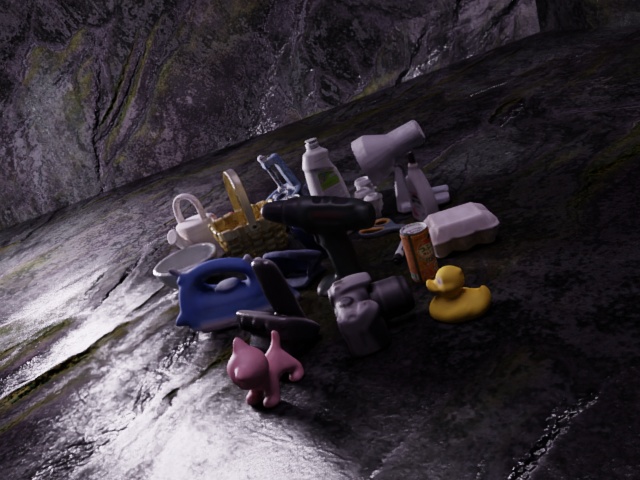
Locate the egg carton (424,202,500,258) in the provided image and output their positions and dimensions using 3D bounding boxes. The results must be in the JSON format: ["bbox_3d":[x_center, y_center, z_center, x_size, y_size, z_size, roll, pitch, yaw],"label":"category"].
[{"bbox_3d":[0.284,-0.023,1.171,0.150,0.069,0.107,-18,21,2],"label":"egg carton"}]

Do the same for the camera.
[{"bbox_3d":[0.090,0.108,0.971,0.137,0.101,0.143,-19,21,-1],"label":"camera"}]

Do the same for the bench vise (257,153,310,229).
[{"bbox_3d":[-0.084,-0.155,1.598,0.121,0.220,0.208,6,32,47],"label":"bench vise"}]

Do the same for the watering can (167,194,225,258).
[{"bbox_3d":[-0.338,-0.032,1.546,0.100,0.194,0.173,-15,22,11],"label":"watering can"}]

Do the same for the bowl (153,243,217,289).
[{"bbox_3d":[-0.326,0.077,1.436,0.167,0.075,0.167,-16,21,7],"label":"bowl"}]

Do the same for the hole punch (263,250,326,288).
[{"bbox_3d":[-0.057,0.047,1.259,0.108,0.091,0.101,-3,26,36],"label":"hole punch"}]

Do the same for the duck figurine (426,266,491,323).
[{"bbox_3d":[0.224,0.082,0.941,0.104,0.086,0.077,-9,23,23],"label":"duck figurine"}]

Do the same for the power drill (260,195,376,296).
[{"bbox_3d":[0.010,0.004,1.143,0.229,0.209,0.076,-10,23,22],"label":"power drill"}]

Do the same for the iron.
[{"bbox_3d":[-0.182,0.093,1.182,0.258,0.142,0.118,-16,21,9],"label":"iron"}]

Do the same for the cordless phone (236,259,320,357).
[{"bbox_3d":[-0.092,0.108,1.007,0.147,0.185,0.094,-1,28,39],"label":"cordless phone"}]

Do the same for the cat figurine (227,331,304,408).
[{"bbox_3d":[-0.094,0.194,0.891,0.067,0.118,0.128,-2,27,37],"label":"cat figurine"}]

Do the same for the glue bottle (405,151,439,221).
[{"bbox_3d":[0.227,-0.124,1.324,0.037,0.173,0.078,-27,23,-20],"label":"glue bottle"}]

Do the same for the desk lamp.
[{"bbox_3d":[0.201,-0.181,1.429,0.203,0.214,0.118,-13,22,15],"label":"desk lamp"}]

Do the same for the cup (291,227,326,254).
[{"bbox_3d":[-0.023,-0.012,1.368,0.117,0.095,0.092,5,31,46],"label":"cup"}]
